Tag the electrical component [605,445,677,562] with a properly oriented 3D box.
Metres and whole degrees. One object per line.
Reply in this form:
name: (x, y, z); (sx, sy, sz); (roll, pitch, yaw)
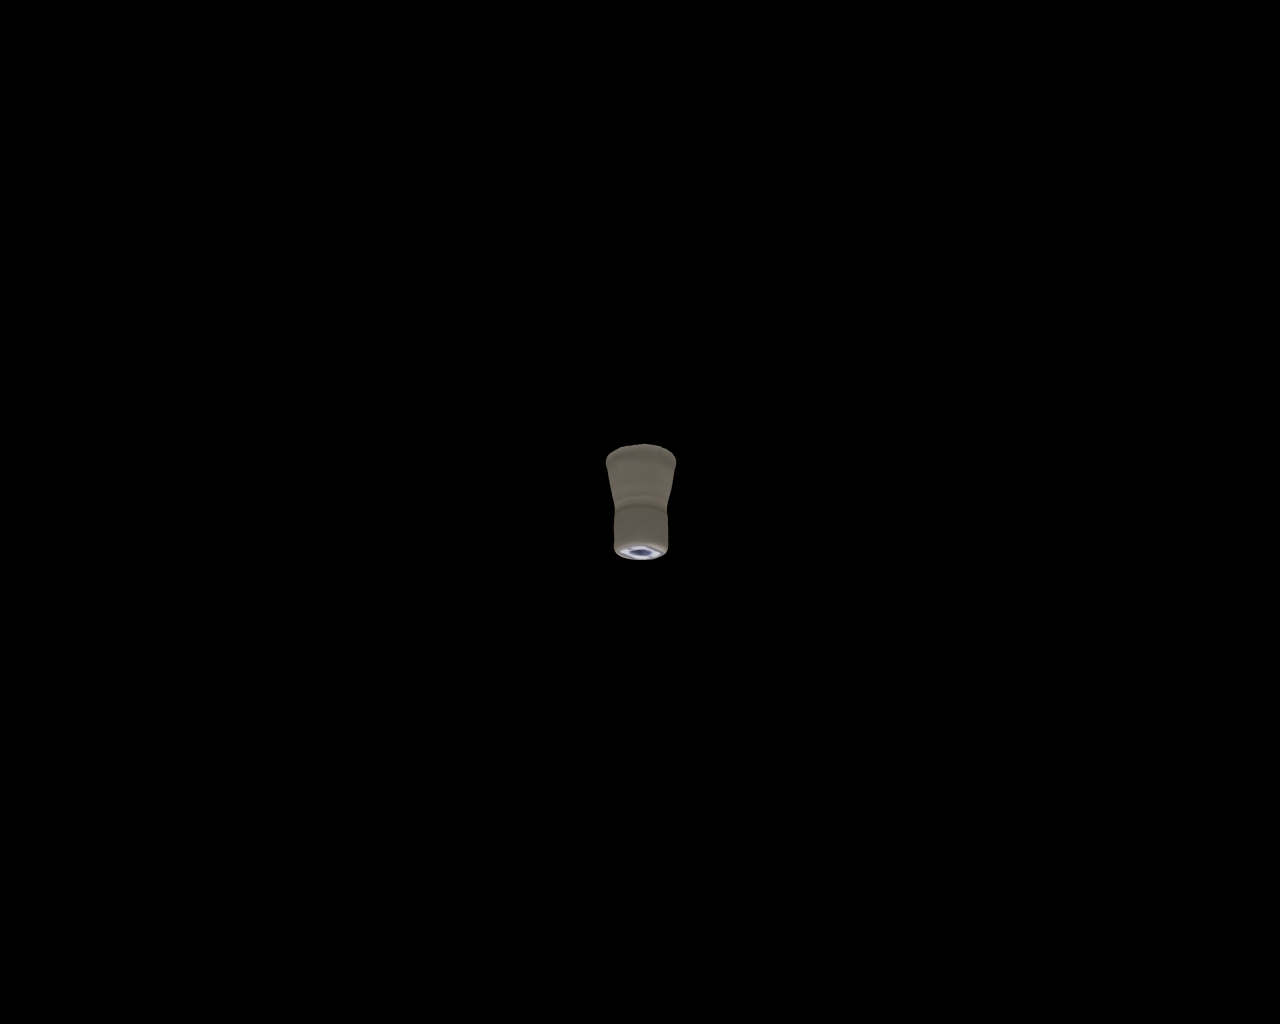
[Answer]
electrical component: (0.001, -0.003, 0.650); (0.044, 0.065, 0.044); (0, -22, 0)
